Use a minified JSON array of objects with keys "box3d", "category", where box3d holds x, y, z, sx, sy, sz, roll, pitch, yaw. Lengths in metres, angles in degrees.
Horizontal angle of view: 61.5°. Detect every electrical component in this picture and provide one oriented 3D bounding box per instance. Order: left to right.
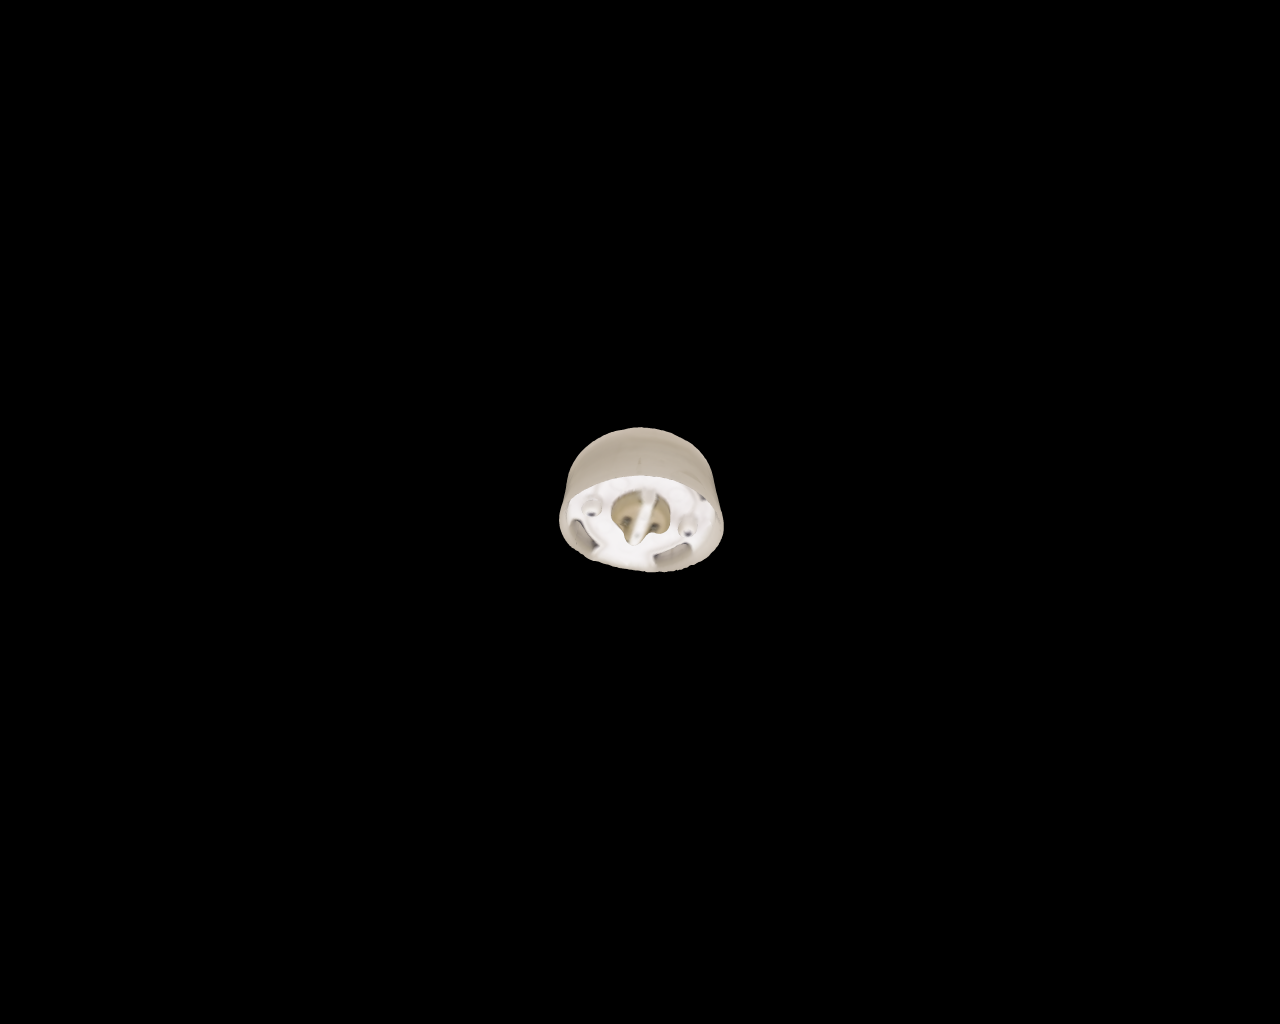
[{"box3d":[0.001,-0.003,0.650,0.099,0.099,0.064,0,41,0],"category":"electrical component"}]
